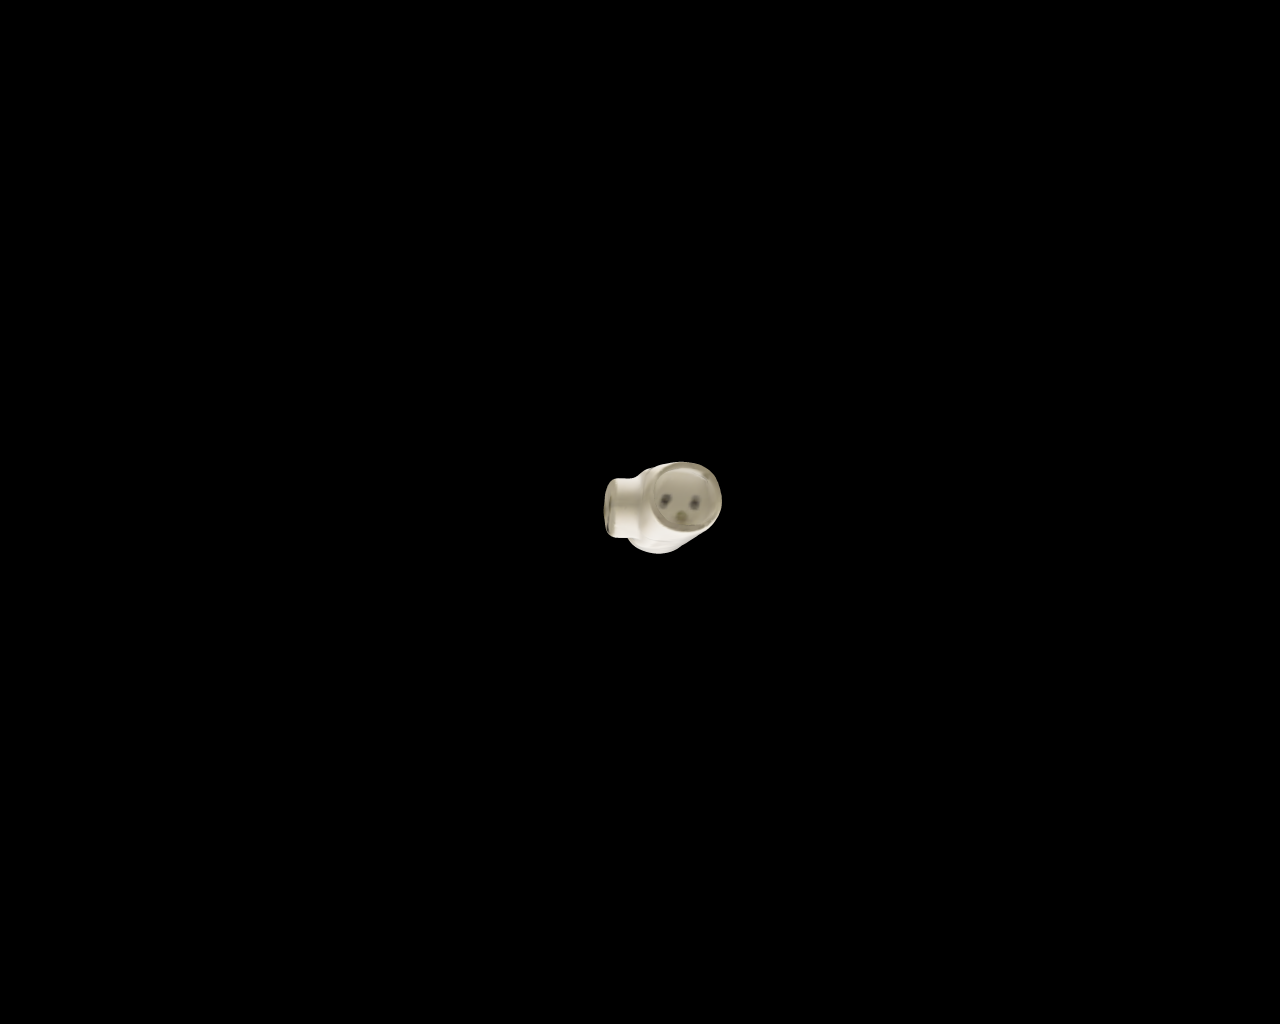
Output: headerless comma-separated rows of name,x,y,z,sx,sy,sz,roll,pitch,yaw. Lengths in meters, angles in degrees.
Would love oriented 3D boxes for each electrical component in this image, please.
electrical component,0.001,-0.003,0.650,0.079,0.043,0.077,2,-12,-11
